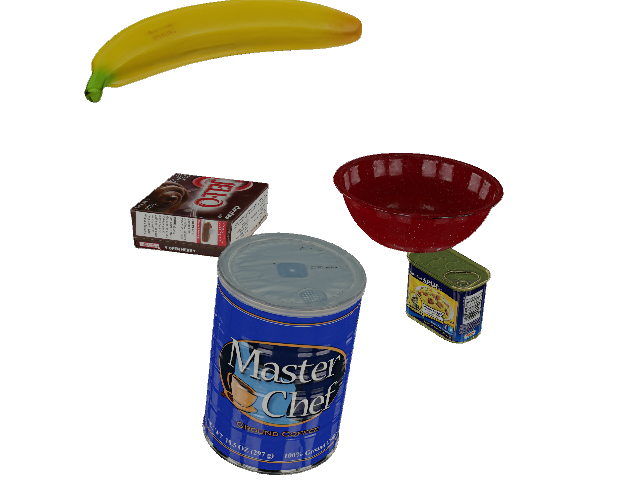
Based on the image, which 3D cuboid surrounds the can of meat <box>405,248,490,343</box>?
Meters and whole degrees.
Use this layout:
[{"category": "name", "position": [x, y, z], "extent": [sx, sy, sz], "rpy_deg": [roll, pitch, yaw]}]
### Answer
[{"category": "can of meat", "position": [0.148, 0.062, 1.257], "extent": [0.057, 0.084, 0.102], "rpy_deg": [-23, 39, -34]}]

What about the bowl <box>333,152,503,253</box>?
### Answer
[{"category": "bowl", "position": [0.092, -0.031, 1.023], "extent": [0.162, 0.055, 0.162], "rpy_deg": [2, 24, -1]}]

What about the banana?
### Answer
[{"category": "banana", "position": [-0.071, -0.132, 0.718], "extent": [0.197, 0.070, 0.037], "rpy_deg": [-19, -36, -19]}]

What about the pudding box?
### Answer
[{"category": "pudding box", "position": [-0.102, -0.023, 0.925], "extent": [0.090, 0.039, 0.113], "rpy_deg": [6, 23, 12]}]

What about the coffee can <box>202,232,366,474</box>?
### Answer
[{"category": "coffee can", "position": [-0.028, 0.079, 0.760], "extent": [0.102, 0.140, 0.103], "rpy_deg": [6, 28, -4]}]
